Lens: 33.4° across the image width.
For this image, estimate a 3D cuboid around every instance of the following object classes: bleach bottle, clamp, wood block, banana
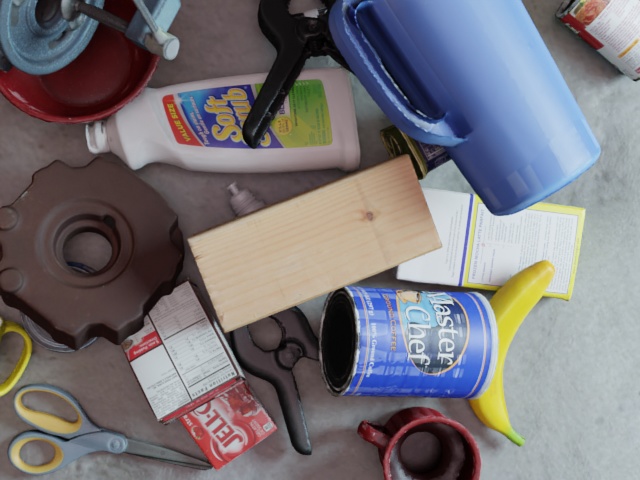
[{"bbox_3d":[-0.093,-0.102,1.008,0.250,0.068,0.102,-7,81,-3],"label":"bleach bottle"},{"bbox_3d":[-0.014,-0.180,0.981,0.164,0.036,0.210,-17,66,-7],"label":"clamp"},{"bbox_3d":[-0.006,0.001,0.966,0.206,0.090,0.091,-21,94,-3],"label":"wood block"},{"bbox_3d":[-0.033,0.123,1.034,0.171,0.039,0.120,36,74,-4],"label":"clamp"},{"bbox_3d":[0.178,0.106,1.035,0.069,0.037,0.198,6,112,1],"label":"banana"}]

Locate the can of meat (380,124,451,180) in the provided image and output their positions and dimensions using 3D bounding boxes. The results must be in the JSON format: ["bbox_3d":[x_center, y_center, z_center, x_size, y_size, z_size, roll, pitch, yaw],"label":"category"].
[{"bbox_3d":[0.112,-0.101,1.008,0.084,0.102,0.057,-29,94,-5],"label":"can of meat"}]

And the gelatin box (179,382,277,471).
[{"bbox_3d":[-0.095,0.168,1.037,0.073,0.030,0.089,-34,94,-3],"label":"gelatin box"}]

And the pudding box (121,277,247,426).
[{"bbox_3d":[-0.135,0.106,1.011,0.090,0.039,0.113,-28,74,-4],"label":"pudding box"}]

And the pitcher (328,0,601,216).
[{"bbox_3d":[0.122,-0.140,0.896,0.149,0.145,0.243,-32,93,12],"label":"pitcher"}]

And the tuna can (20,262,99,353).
[{"bbox_3d":[-0.242,0.064,1.019,0.086,0.034,0.086,0,92,-5],"label":"tuna can"}]

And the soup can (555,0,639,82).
[{"bbox_3d":[0.289,-0.211,1.033,0.102,0.068,0.068,38,89,-6],"label":"soup can"}]

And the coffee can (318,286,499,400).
[{"bbox_3d":[0.081,0.096,0.998,0.140,0.103,0.103,4,92,-19],"label":"coffee can"}]

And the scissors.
[{"bbox_3d":[-0.214,0.211,1.037,0.201,0.016,0.096,31,91,-5],"label":"scissors"}]

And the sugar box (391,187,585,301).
[{"bbox_3d":[0.163,0.002,1.045,0.176,0.048,0.093,8,93,-2],"label":"sugar box"}]

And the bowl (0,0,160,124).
[{"bbox_3d":[-0.224,-0.175,0.987,0.162,0.055,0.162,0,76,-1],"label":"bowl"}]

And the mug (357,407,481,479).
[{"bbox_3d":[0.090,0.203,1.029,0.117,0.081,0.093,22,91,-6],"label":"mug"}]

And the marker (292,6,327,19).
[{"bbox_3d":[0.016,-0.220,1.035,0.121,0.020,0.020,-15,94,-4],"label":"marker"}]
